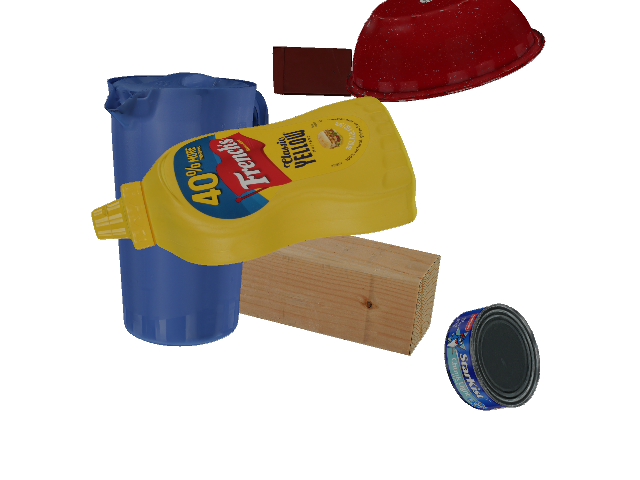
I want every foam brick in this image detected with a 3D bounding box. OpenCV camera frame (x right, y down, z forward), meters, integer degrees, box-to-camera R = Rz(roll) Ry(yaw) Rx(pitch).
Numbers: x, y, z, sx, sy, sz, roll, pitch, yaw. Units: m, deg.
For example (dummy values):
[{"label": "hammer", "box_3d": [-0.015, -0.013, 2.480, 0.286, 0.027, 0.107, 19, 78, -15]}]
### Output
[{"label": "foam brick", "box_3d": [-0.009, -0.183, 1.154, 0.078, 0.051, 0.053, -1, 11, -14]}]

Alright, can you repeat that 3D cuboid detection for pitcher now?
[{"label": "pitcher", "box_3d": [-0.120, -0.034, 0.992, 0.149, 0.243, 0.145, 0, 14, -7]}]

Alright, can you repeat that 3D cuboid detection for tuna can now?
[{"label": "tuna can", "box_3d": [0.142, 0.097, 0.885, 0.085, 0.086, 0.034, 0, -13, -42]}]

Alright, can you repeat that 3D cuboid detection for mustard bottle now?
[{"label": "mustard bottle", "box_3d": [-0.044, -0.031, 0.654, 0.191, 0.096, 0.058, -14, -43, -6]}]

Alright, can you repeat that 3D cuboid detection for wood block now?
[{"label": "wood block", "box_3d": [0.017, 0.048, 1.182, 0.206, 0.091, 0.090, 13, 23, 17]}]

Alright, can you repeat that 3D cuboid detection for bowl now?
[{"label": "bowl", "box_3d": [0.091, -0.165, 0.842, 0.162, 0.055, 0.162, -14, 24, 6]}]
